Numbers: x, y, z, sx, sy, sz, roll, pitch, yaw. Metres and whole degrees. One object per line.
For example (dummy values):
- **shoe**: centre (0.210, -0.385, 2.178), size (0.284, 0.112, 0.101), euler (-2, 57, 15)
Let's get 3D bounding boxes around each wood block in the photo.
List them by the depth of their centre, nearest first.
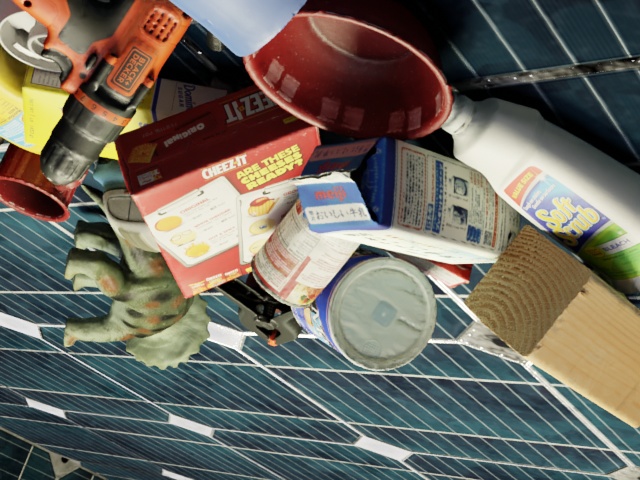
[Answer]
- **wood block**: centre (0.234, 0.081, 0.949), size (0.205, 0.091, 0.090), euler (32, -172, -41)

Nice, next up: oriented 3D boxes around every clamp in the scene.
- **clamp**: centre (-0.051, 0.083, 1.234), size (0.120, 0.039, 0.171), euler (17, 160, 21)

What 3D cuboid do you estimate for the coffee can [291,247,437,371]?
- **coffee can**: centre (0.037, 0.059, 1.016), size (0.102, 0.103, 0.140), euler (26, 178, -18)

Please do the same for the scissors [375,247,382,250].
- **scissors**: centre (0.058, -0.011, 1.021), size (0.096, 0.016, 0.201), euler (-13, 165, 32)

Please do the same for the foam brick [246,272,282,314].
- **foam brick**: centre (-0.051, 0.048, 1.272), size (0.053, 0.051, 0.078), euler (26, 156, -16)

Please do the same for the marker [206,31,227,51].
- **marker**: centre (-0.080, -0.183, 0.820), size (0.020, 0.020, 0.121), euler (17, 157, 3)

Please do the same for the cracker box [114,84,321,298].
- **cracker box**: centre (-0.078, -0.044, 0.968), size (0.164, 0.072, 0.213), euler (-22, 153, -5)

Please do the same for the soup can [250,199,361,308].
- **soup can**: centre (-0.006, 0.001, 0.939), size (0.068, 0.068, 0.102), euler (28, 118, -21)

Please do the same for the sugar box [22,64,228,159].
- **sugar box**: centre (-0.177, -0.111, 0.970), size (0.176, 0.048, 0.093), euler (12, 151, -7)

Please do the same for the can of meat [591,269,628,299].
- **can of meat**: centre (0.259, 0.070, 1.085), size (0.084, 0.057, 0.102), euler (-6, 148, 40)

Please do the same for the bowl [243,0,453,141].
- **bowl**: centre (0.026, -0.139, 0.794), size (0.162, 0.055, 0.162), euler (15, 157, 7)

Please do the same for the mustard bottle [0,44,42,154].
- **mustard bottle**: centre (-0.293, -0.133, 1.036), size (0.096, 0.058, 0.191), euler (-21, 136, 39)

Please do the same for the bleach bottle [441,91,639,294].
- **bleach bottle**: centre (0.195, -0.044, 0.875), size (0.250, 0.068, 0.103), euler (29, 154, -19)

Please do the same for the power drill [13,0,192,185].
- **power drill**: centre (-0.217, -0.152, 0.820), size (0.187, 0.184, 0.057), euler (31, -167, -26)

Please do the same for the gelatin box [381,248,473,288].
- **gelatin box**: centre (0.108, -0.007, 1.003), size (0.089, 0.073, 0.030), euler (28, 153, -22)

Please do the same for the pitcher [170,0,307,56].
- **pitcher**: centre (-0.095, -0.227, 0.603), size (0.242, 0.145, 0.149), euler (33, 119, -24)

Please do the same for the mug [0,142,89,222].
- **mug**: centre (-0.286, -0.077, 1.128), size (0.117, 0.081, 0.093), euler (-2, 150, 39)
